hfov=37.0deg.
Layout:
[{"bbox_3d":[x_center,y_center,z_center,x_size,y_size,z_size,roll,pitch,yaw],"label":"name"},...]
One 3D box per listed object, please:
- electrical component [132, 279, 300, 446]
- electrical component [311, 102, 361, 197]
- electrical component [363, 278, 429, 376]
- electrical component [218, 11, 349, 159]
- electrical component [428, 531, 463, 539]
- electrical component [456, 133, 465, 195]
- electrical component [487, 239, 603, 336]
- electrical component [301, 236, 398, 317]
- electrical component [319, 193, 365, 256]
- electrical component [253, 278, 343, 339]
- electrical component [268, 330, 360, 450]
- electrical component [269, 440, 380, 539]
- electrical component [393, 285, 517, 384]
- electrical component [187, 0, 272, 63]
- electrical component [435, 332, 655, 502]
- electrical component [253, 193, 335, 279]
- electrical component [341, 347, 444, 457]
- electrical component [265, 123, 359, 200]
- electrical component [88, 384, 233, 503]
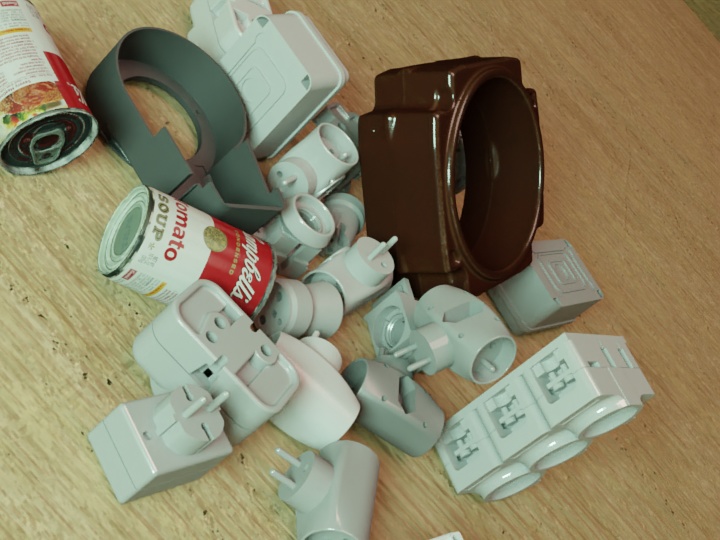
[{"bbox_3d":[-0.095,0.062,0.688,0.095,0.059,0.053,47,32,-4],"label":"electrical component"},{"bbox_3d":[-0.019,-0.101,0.958,0.078,0.057,0.058,50,32,2],"label":"electrical component"},{"bbox_3d":[0.043,0.053,0.885,0.064,0.042,0.081,19,43,-41],"label":"electrical component"},{"bbox_3d":[-0.074,-0.151,0.890,0.078,0.113,0.057,55,35,9],"label":"electrical component"},{"bbox_3d":[0.027,0.214,0.682,0.096,0.061,0.061,-5,61,-42],"label":"electrical component"},{"bbox_3d":[0.083,-0.118,1.081,0.051,0.080,0.080,17,44,-33],"label":"electrical component"},{"bbox_3d":[0.183,0.017,1.081,0.113,0.057,0.078,-6,61,-53],"label":"electrical component"},{"bbox_3d":[0.000,0.000,0.850,0.044,0.079,0.077,50,33,8],"label":"electrical component"},{"bbox_3d":[-0.019,-0.037,0.907,0.040,0.040,0.046,40,38,-14],"label":"electrical component"},{"bbox_3d":[-0.047,0.029,0.797,0.055,0.045,0.045,5,53,-48],"label":"electrical component"},{"bbox_3d":[-0.036,0.073,0.757,0.077,0.043,0.079,44,38,-12],"label":"electrical component"},{"bbox_3d":[-0.026,0.144,0.700,0.079,0.044,0.077,37,33,-18],"label":"electrical component"},{"bbox_3d":[0.064,0.055,0.816,0.079,0.043,0.077,-23,40,-22],"label":"electrical component"},{"bbox_3d":[-0.114,-0.212,0.956,0.054,0.059,0.095,17,44,-41],"label":"electrical component"},{"bbox_3d":[0.142,0.116,0.835,0.089,0.150,0.061,7,50,-48],"label":"electrical component"},{"bbox_3d":[-0.053,-0.028,0.839,0.066,0.055,0.048,19,42,-39],"label":"electrical component"},{"bbox_3d":[0.022,0.091,0.816,0.077,0.043,0.079,35,35,-23],"label":"electrical component"},{"bbox_3d":[-0.049,-0.075,0.873,0.044,0.077,0.079,50,32,0],"label":"electrical component"},{"bbox_3d":[-0.105,0.092,0.627,0.066,0.077,0.047,-7,62,-54],"label":"electrical component"}]
